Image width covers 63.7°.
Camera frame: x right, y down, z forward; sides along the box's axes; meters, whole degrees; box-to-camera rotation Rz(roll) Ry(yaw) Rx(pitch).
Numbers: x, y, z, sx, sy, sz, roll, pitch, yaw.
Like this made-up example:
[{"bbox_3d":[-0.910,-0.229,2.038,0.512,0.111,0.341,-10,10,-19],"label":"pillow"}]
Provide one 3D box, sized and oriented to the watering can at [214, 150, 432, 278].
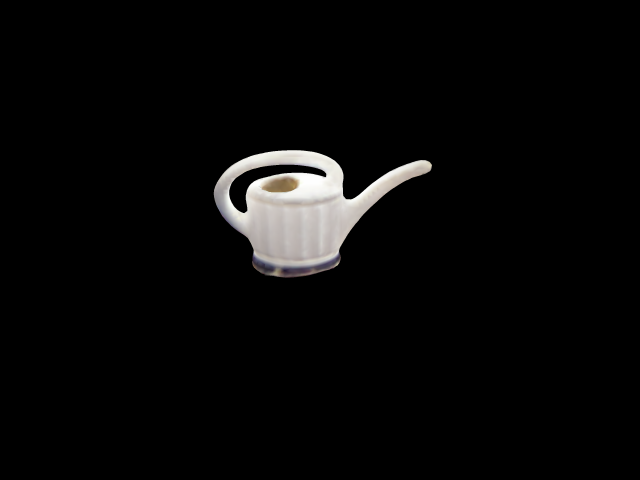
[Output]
[{"bbox_3d":[0.003,-0.043,0.850,0.348,0.219,0.106,0,33,0],"label":"watering can"}]
